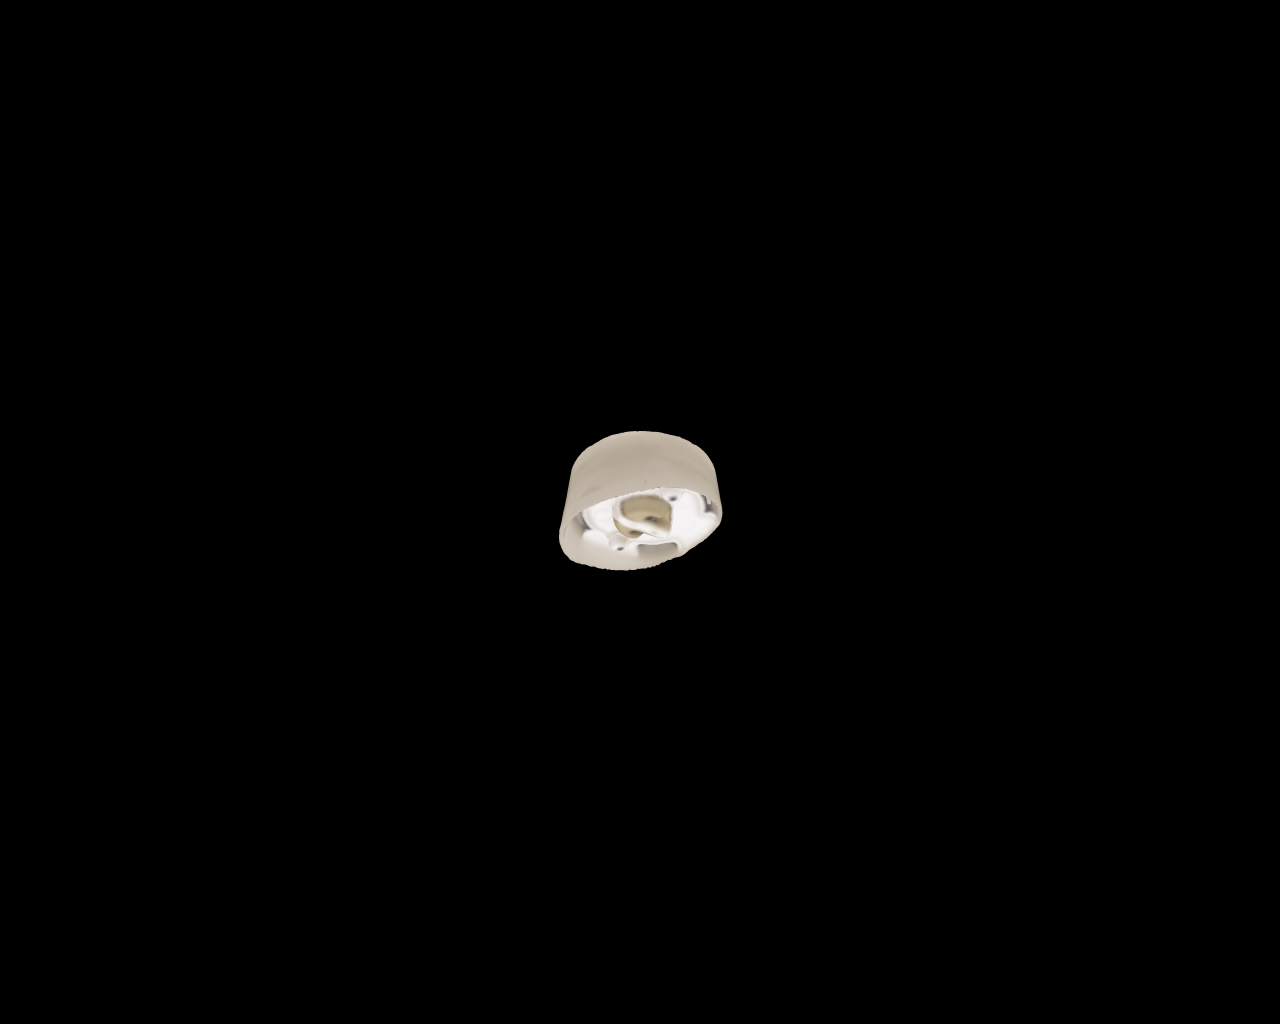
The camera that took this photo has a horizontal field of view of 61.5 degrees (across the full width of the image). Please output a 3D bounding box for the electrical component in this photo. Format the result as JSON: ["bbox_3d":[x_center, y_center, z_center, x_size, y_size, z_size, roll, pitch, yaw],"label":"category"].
[{"bbox_3d":[0.001,-0.003,0.650,0.099,0.064,0.099,0,-37,0],"label":"electrical component"}]
